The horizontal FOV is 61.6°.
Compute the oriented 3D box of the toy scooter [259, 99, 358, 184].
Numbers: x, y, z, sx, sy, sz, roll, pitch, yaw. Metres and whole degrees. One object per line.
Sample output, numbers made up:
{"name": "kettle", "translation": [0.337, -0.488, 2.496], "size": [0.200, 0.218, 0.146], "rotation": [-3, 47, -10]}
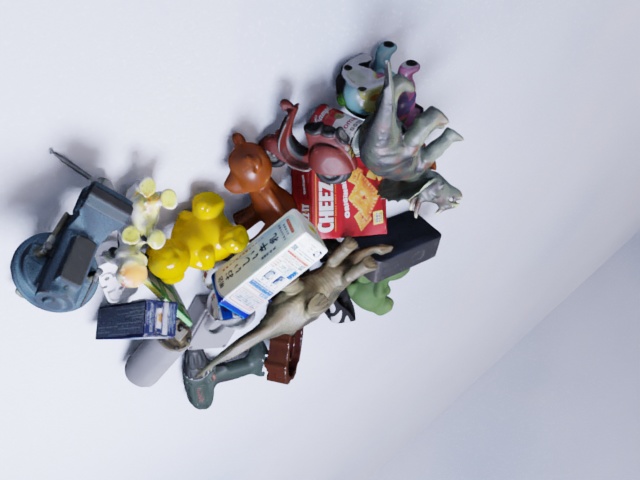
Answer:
{"name": "toy scooter", "translation": [-0.021, -0.173, 0.928], "size": [0.075, 0.184, 0.135], "rotation": [-64, 164, -44]}

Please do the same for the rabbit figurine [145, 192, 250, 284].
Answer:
{"name": "rabbit figurine", "translation": [-0.235, 0.011, 0.922], "size": [0.162, 0.121, 0.173], "rotation": [-26, -168, 33]}

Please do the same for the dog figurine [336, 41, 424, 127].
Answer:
{"name": "dog figurine", "translation": [0.122, -0.250, 1.041], "size": [0.191, 0.109, 0.219], "rotation": [-33, 146, -17]}

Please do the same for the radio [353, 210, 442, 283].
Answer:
{"name": "radio", "translation": [0.183, 0.013, 1.339], "size": [0.229, 0.131, 0.073], "rotation": [-22, 136, -29]}

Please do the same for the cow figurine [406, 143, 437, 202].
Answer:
{"name": "cow figurine", "translation": [0.195, -0.157, 1.206], "size": [0.085, 0.127, 0.194], "rotation": [-71, 146, -40]}

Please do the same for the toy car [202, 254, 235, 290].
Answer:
{"name": "toy car", "translation": [-0.151, 0.060, 1.119], "size": [0.201, 0.056, 0.073], "rotation": [-4, 128, -42]}

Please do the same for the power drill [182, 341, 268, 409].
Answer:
{"name": "power drill", "translation": [-0.224, 0.297, 1.266], "size": [0.207, 0.086, 0.231], "rotation": [-20, 138, -37]}

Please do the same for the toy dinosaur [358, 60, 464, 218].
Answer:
{"name": "toy dinosaur", "translation": [0.139, -0.165, 0.966], "size": [0.192, 0.131, 0.404], "rotation": [-49, 144, 13]}

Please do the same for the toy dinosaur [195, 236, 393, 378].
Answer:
{"name": "toy dinosaur", "translation": [-0.039, 0.125, 1.064], "size": [0.471, 0.105, 0.198], "rotation": [-28, 163, -24]}

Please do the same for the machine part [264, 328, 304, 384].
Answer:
{"name": "machine part", "translation": [-0.084, 0.260, 1.308], "size": [0.179, 0.056, 0.179], "rotation": [8, 90, -80]}

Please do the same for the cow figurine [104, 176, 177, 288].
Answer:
{"name": "cow figurine", "translation": [-0.289, -0.010, 0.834], "size": [0.068, 0.098, 0.167], "rotation": [25, 74, -39]}

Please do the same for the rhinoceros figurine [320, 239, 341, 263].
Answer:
{"name": "rhinoceros figurine", "translation": [-0.002, -0.003, 1.158], "size": [0.073, 0.112, 0.190], "rotation": [-52, 136, 6]}

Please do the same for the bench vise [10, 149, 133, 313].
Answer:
{"name": "bench vise", "translation": [-0.377, 0.017, 0.782], "size": [0.241, 0.224, 0.128], "rotation": [-29, 143, 35]}

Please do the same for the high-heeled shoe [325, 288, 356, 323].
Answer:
{"name": "high-heeled shoe", "translation": [0.063, 0.124, 1.330], "size": [0.145, 0.086, 0.248], "rotation": [19, 136, -12]}

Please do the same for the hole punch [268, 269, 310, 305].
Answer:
{"name": "hole punch", "translation": [-0.067, 0.121, 1.239], "size": [0.142, 0.092, 0.115], "rotation": [-46, 148, -5]}

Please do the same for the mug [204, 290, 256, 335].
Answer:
{"name": "mug", "translation": [-0.176, 0.148, 1.072], "size": [0.109, 0.081, 0.107], "rotation": [-50, 154, -12]}

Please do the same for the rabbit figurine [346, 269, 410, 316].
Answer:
{"name": "rabbit figurine", "translation": [0.151, 0.091, 1.403], "size": [0.159, 0.121, 0.170], "rotation": [27, 121, -31]}

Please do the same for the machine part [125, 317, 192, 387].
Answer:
{"name": "machine part", "translation": [-0.319, 0.220, 1.053], "size": [0.079, 0.079, 0.243], "rotation": [-3, 148, -43]}

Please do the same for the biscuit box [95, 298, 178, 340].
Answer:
{"name": "biscuit box", "translation": [-0.319, 0.139, 0.923], "size": [0.059, 0.203, 0.063], "rotation": [11, 74, -42]}

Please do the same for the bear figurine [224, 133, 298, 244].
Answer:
{"name": "bear figurine", "translation": [-0.121, -0.082, 0.956], "size": [0.132, 0.120, 0.195], "rotation": [-40, 143, 0]}
